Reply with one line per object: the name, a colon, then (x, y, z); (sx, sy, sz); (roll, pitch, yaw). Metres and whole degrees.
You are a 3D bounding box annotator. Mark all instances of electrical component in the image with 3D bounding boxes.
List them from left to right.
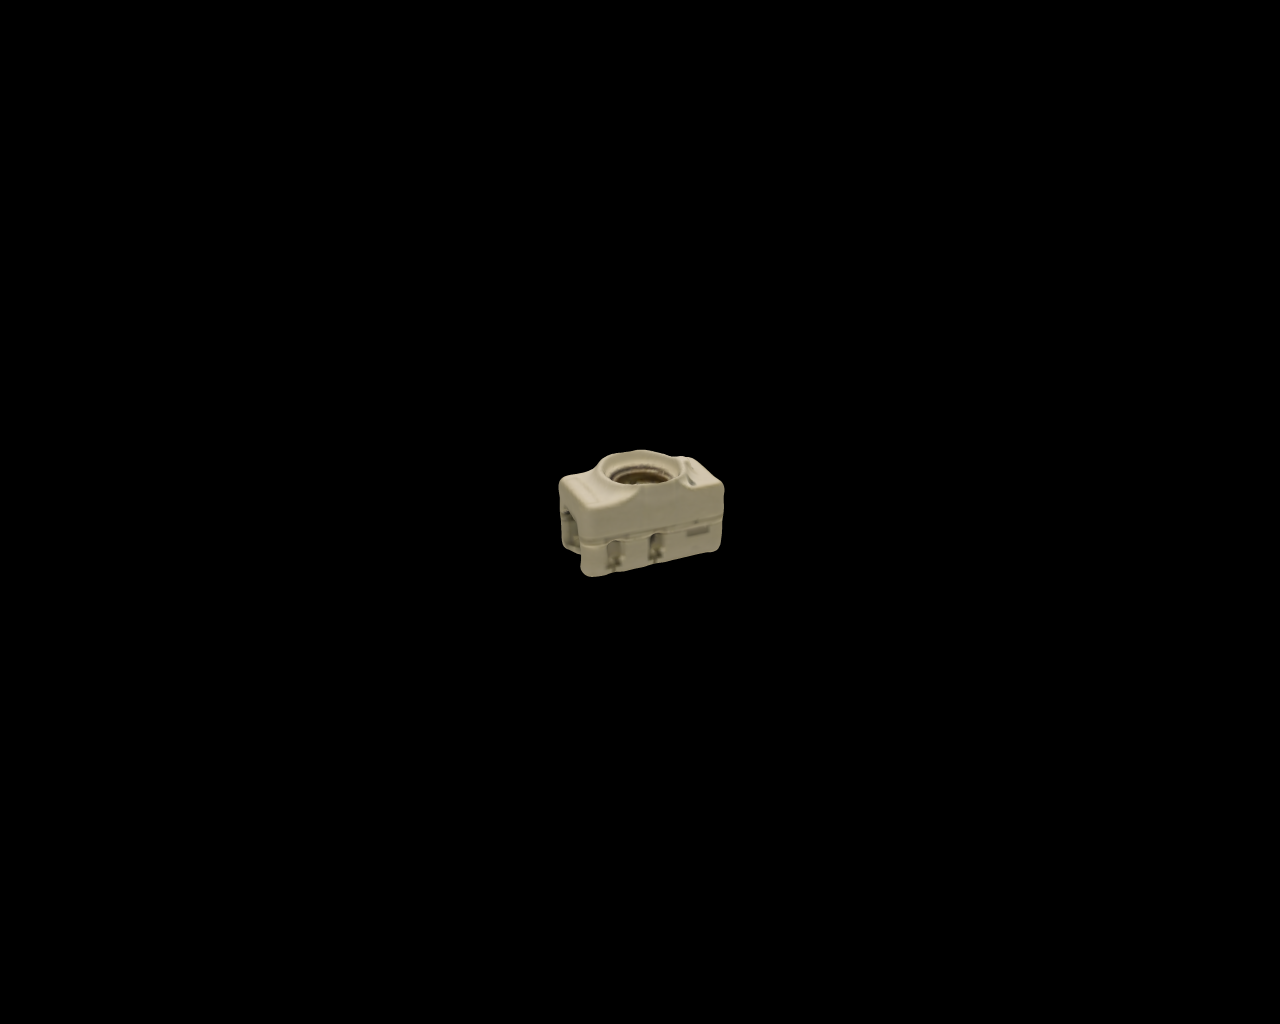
electrical component: (0.001, -0.003, 0.650); (0.090, 0.055, 0.050); (-10, 28, -20)
